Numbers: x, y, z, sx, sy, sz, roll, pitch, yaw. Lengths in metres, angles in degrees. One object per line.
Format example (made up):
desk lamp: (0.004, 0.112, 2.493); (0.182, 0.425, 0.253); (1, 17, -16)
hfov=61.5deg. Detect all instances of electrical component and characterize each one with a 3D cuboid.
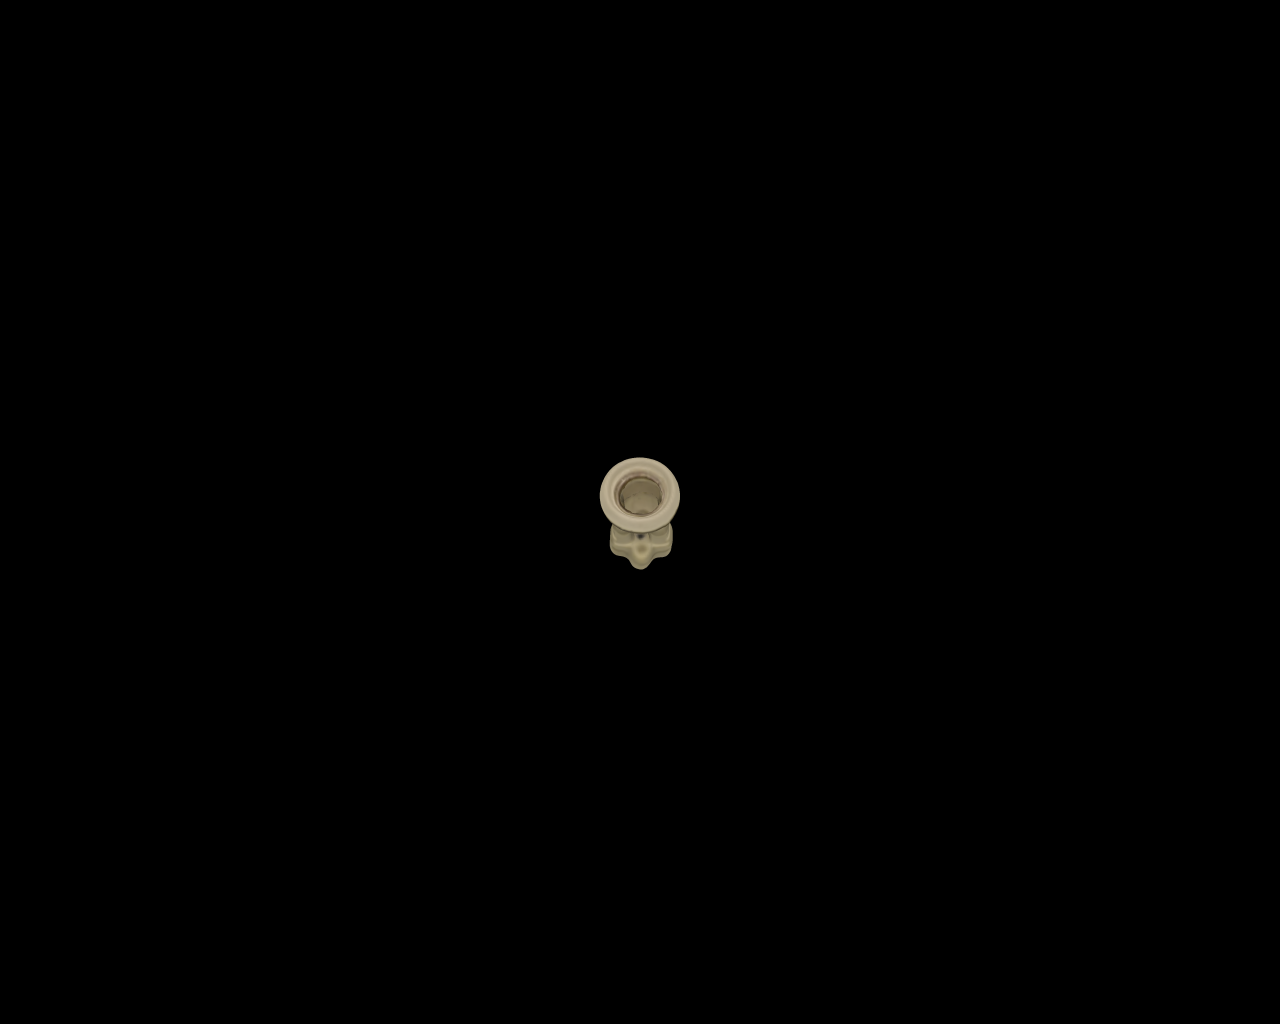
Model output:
electrical component: (0.001, -0.003, 0.650); (0.048, 0.066, 0.055); (0, -24, 0)
